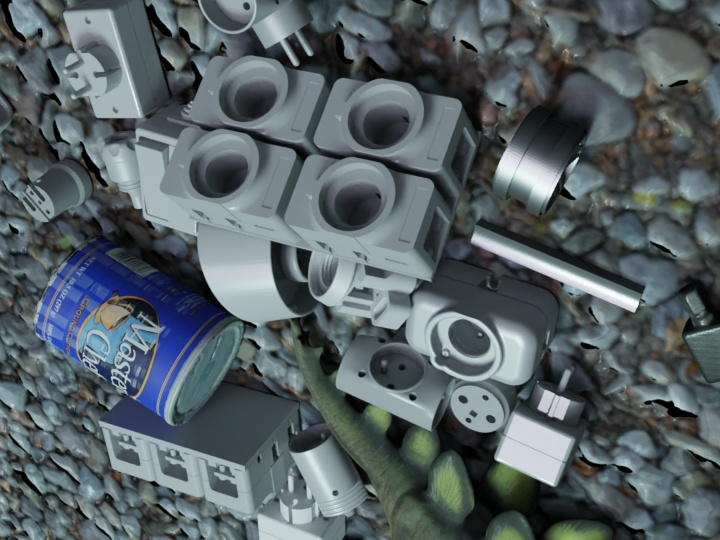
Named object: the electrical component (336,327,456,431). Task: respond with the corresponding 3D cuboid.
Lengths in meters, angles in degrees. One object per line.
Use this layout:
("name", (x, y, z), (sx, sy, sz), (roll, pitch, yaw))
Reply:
("electrical component", (0.034, 0.069, 0.790), (0.077, 0.079, 0.044), (23, 146, 15))

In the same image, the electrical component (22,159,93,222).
("electrical component", (-0.254, -0.066, 0.900), (0.040, 0.046, 0.040), (16, 127, 22))

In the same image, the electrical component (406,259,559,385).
("electrical component", (0.083, 0.038, 0.752), (0.095, 0.059, 0.053), (19, 128, 20))

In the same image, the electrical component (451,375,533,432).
("electrical component", (0.095, 0.085, 0.778), (0.045, 0.055, 0.045), (16, 126, 22))

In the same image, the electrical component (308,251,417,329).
("electrical component", (0.000, 0.000, 0.753), (0.057, 0.078, 0.058), (12, 138, -25))

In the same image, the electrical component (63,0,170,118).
("electrical component", (-0.188, -0.149, 0.784), (0.047, 0.075, 0.083), (5, 122, 29))

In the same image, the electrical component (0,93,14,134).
("electrical component", (-0.346, -0.142, 0.901), (0.059, 0.053, 0.095), (-31, 101, 41))

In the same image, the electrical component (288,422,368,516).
("electrical component", (-0.025, 0.176, 0.920), (0.043, 0.043, 0.081), (-11, 113, 36))

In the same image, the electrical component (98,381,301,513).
("electrical component", (-0.136, 0.147, 0.939), (0.150, 0.089, 0.061), (12, 125, 25))

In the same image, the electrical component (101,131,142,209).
("electrical component", (-0.183, -0.078, 0.856), (0.035, 0.035, 0.061), (7, 125, 28))

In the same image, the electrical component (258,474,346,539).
("electrical component", (-0.052, 0.213, 0.959), (0.066, 0.047, 0.076), (15, 126, 23))

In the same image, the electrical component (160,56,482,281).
("electrical component", (-0.029, -0.072, 0.708), (0.186, 0.105, 0.060), (14, 167, 23))

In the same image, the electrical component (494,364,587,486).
("electrical component", (0.136, 0.103, 0.764), (0.047, 0.066, 0.076), (23, 100, 17))

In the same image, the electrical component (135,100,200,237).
("electrical component", (-0.128, -0.079, 0.803), (0.062, 0.061, 0.096), (18, 127, 21))

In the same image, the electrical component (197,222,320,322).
("electrical component", (-0.066, -0.011, 0.787), (0.064, 0.099, 0.099), (-2, 118, 25))

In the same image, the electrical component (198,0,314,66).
("electrical component", (-0.056, -0.169, 0.689), (0.043, 0.077, 0.079), (-20, 108, 39))
